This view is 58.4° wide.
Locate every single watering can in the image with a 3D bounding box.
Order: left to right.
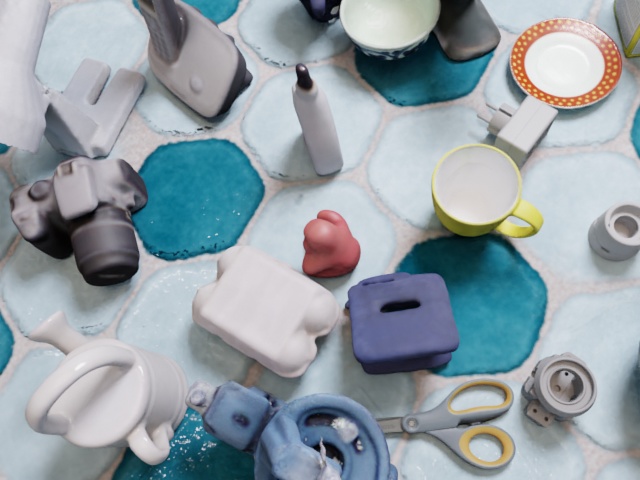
[{"bbox_3d":[-0.211,0.142,0.546,0.172,0.194,0.101,22,75,14],"label":"watering can"}]

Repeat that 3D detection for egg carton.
[{"bbox_3d":[-0.058,0.073,0.617,0.150,0.069,0.107,27,77,15],"label":"egg carton"}]

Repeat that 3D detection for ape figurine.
[{"bbox_3d":[0.006,0.002,0.622,0.076,0.092,0.078,35,79,17],"label":"ape figurine"}]

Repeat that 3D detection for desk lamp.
[{"bbox_3d":[-0.327,-0.175,0.658,0.117,0.214,0.203,18,74,13],"label":"desk lamp"}]

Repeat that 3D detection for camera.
[{"bbox_3d":[-0.272,-0.016,0.657,0.143,0.101,0.136,-21,70,0],"label":"camera"}]

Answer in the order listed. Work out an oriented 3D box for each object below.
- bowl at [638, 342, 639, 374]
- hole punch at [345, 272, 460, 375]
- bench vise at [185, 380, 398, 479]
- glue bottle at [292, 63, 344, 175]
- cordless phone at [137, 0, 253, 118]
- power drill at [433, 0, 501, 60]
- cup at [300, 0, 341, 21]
[{"bbox_3d":[0.378,0.126,0.543,0.167,0.075,0.167,-2,71,6],"label":"bowl"},{"bbox_3d":[0.080,0.081,0.586,0.108,0.091,0.101,-9,70,4],"label":"hole punch"},{"bbox_3d":[-0.036,0.189,0.495,0.207,0.220,0.121,6,72,9],"label":"bench vise"},{"bbox_3d":[-0.008,-0.139,0.628,0.037,0.173,0.078,-22,70,0],"label":"glue bottle"},{"bbox_3d":[-0.163,-0.245,0.677,0.147,0.185,0.094,39,80,17],"label":"cordless phone"},{"bbox_3d":[0.173,-0.306,0.645,0.075,0.208,0.229,-22,70,-1],"label":"power drill"},{"bbox_3d":[0.004,-0.316,0.729,0.091,0.095,0.118,-2,71,7],"label":"cup"}]
